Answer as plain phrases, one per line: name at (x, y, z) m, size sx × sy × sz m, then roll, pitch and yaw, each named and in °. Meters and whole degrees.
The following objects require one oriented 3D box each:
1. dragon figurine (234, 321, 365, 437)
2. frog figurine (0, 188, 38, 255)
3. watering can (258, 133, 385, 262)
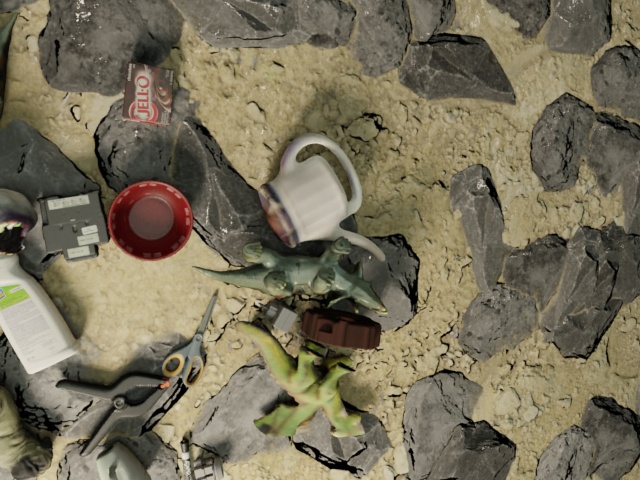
dragon figurine at (-0.057, 0.340, 1.143) m, size 0.407 × 0.242 × 0.123 m, roll 27°, pitch 5°, yaw -21°
frog figurine at (-0.592, -0.064, 0.920) m, size 0.121 × 0.161 × 0.138 m, roll -43°, pitch -17°, yaw 25°
watering can at (0.003, -0.057, 1.127) m, size 0.226 × 0.344 × 0.104 m, roll -30°, pitch 16°, yaw -13°
